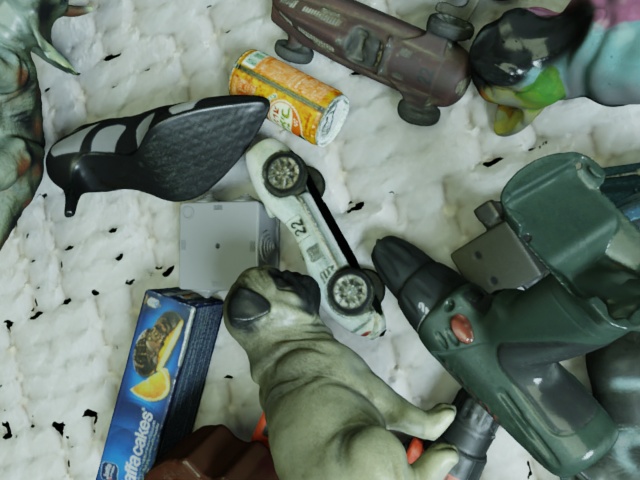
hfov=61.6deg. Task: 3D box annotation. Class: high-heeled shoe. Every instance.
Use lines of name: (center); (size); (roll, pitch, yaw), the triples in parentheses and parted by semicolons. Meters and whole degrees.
high-heeled shoe: (-0.165, -0.104, 0.537); (0.249, 0.086, 0.145); (-23, 42, 7)

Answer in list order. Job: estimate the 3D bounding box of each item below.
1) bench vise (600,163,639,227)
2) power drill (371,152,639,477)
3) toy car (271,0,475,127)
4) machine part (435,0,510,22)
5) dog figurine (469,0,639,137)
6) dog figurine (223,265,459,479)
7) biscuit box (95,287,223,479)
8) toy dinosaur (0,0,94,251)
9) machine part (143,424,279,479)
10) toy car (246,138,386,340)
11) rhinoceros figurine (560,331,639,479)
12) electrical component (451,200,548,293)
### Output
bench vise: (0.274, 0.015, 0.346); (0.224, 0.128, 0.240); (2, 53, 24)
power drill: (0.123, 0.039, 0.366); (0.086, 0.207, 0.232); (-24, 63, -27)
toy car: (0.037, -0.174, 0.471); (0.202, 0.053, 0.089); (30, 130, 15)
machine part: (0.171, -0.290, 0.435); (0.079, 0.079, 0.243); (31, 97, 16)
dog figurine: (0.221, -0.137, 0.385); (0.191, 0.219, 0.108); (-1, 88, -27)
dog figurine: (-0.016, 0.110, 0.369); (0.190, 0.172, 0.121); (42, 101, 6)
biscuit box: (-0.157, 0.150, 0.531); (0.059, 0.063, 0.202); (16, 93, 18)
toy dinosaur: (-0.329, -0.110, 0.539); (0.131, 0.192, 0.404); (11, 98, 10)
machine part: (-0.075, 0.243, 0.470); (0.180, 0.056, 0.179); (15, 121, 25)
toy car: (-0.001, -0.001, 0.481); (0.056, 0.073, 0.202); (-31, 79, 11)
rhinoceros figurine: (0.236, 0.159, 0.401); (0.112, 0.073, 0.190); (3, 89, 16)
electrical component: (0.160, 0.015, 0.448); (0.102, 0.045, 0.078); (55, 132, 14)
